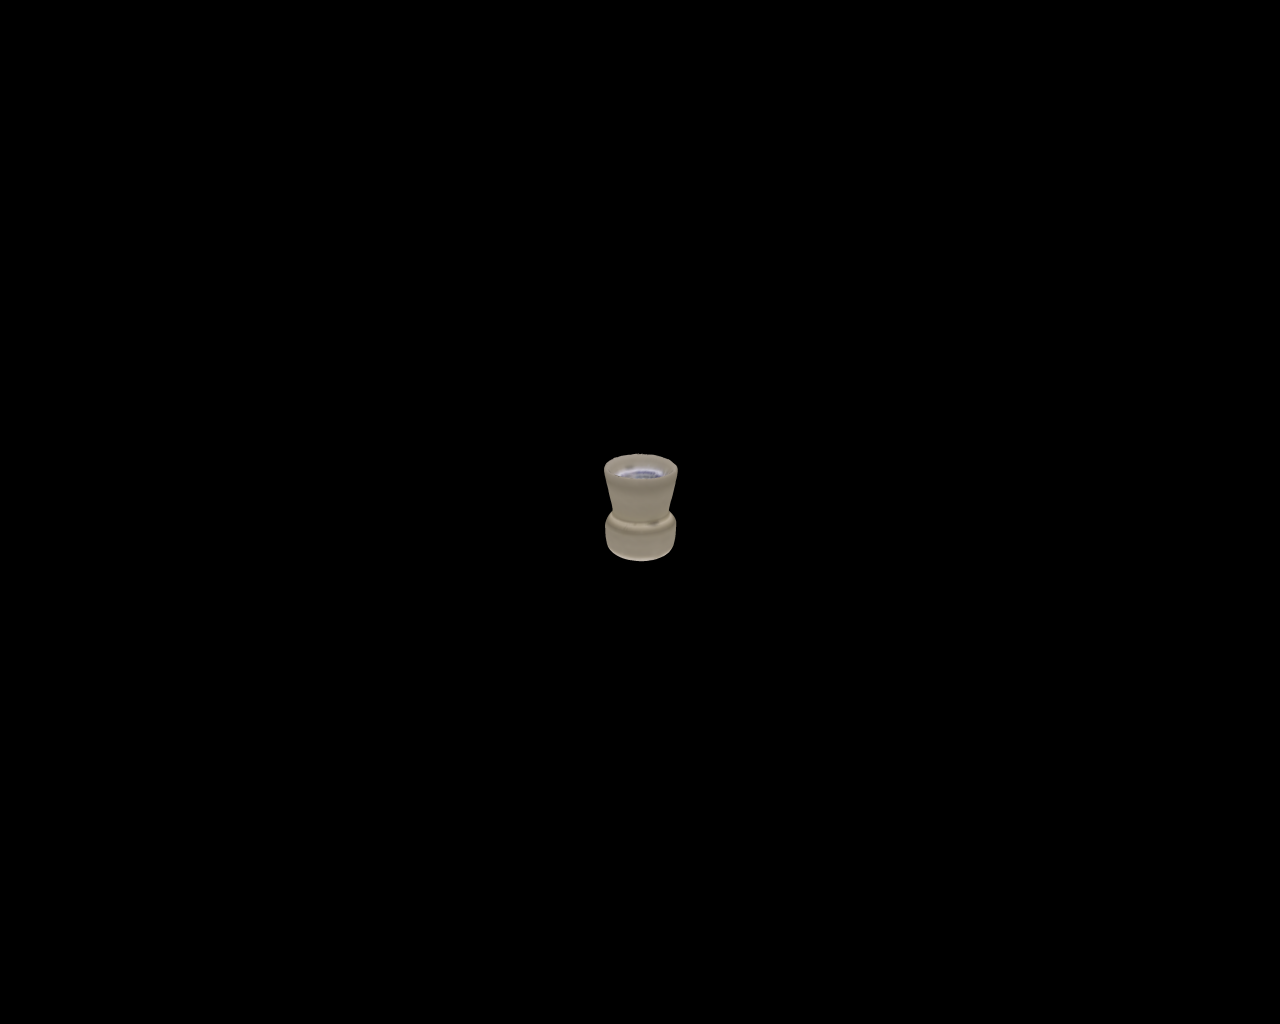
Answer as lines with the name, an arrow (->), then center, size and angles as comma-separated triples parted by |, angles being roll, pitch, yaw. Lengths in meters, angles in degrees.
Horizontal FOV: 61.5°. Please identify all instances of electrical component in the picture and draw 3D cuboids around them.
electrical component -> 0.001, -0.003, 0.650 | 0.045, 0.055, 0.045 | 0, 24, 0
